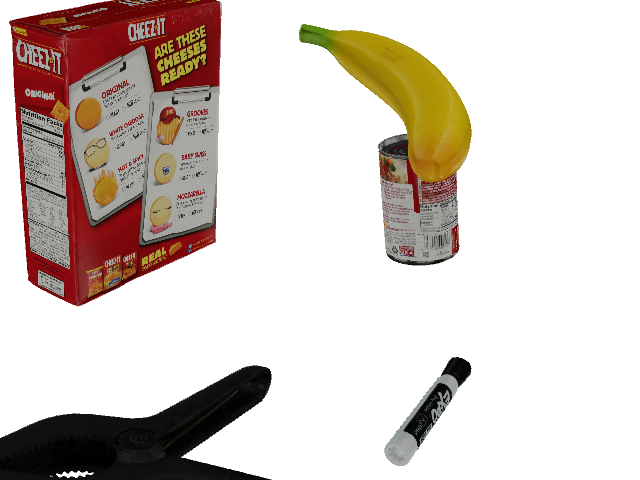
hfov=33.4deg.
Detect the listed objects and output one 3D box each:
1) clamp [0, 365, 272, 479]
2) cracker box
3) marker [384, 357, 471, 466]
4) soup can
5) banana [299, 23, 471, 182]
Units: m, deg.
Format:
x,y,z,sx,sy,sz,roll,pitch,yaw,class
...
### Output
x,y,z,sx,sy,sz,roll,pitch,yaw,class
-0.097,0.118,0.585,0.209,0.036,0.165,-1,21,-14,clamp
-0.157,-0.078,0.845,0.072,0.214,0.163,19,29,32,cracker box
0.080,0.119,0.766,0.020,0.020,0.120,0,25,32,marker
0.088,-0.037,0.942,0.068,0.102,0.068,-5,22,2,soup can
0.050,-0.085,0.649,0.069,0.037,0.198,-10,34,-19,banana
